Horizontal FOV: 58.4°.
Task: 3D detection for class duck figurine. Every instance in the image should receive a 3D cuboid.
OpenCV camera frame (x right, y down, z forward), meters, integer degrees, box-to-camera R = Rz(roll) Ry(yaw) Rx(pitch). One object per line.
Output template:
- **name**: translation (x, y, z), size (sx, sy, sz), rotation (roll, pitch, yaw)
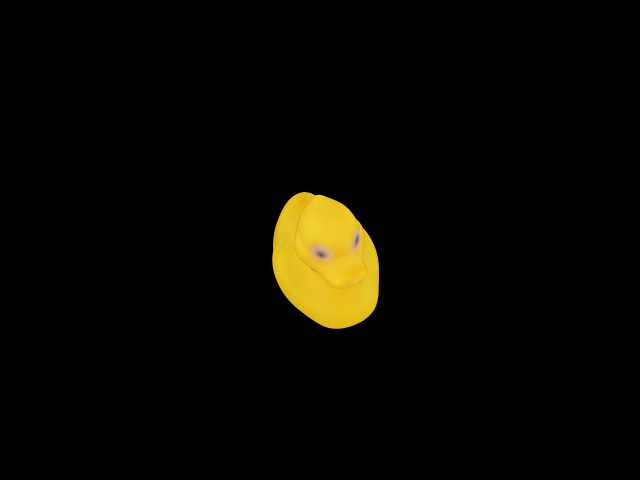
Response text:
- **duck figurine**: translation (0.004, 0.001, 0.400), size (0.077, 0.086, 0.104), rotation (-21, 62, -11)
